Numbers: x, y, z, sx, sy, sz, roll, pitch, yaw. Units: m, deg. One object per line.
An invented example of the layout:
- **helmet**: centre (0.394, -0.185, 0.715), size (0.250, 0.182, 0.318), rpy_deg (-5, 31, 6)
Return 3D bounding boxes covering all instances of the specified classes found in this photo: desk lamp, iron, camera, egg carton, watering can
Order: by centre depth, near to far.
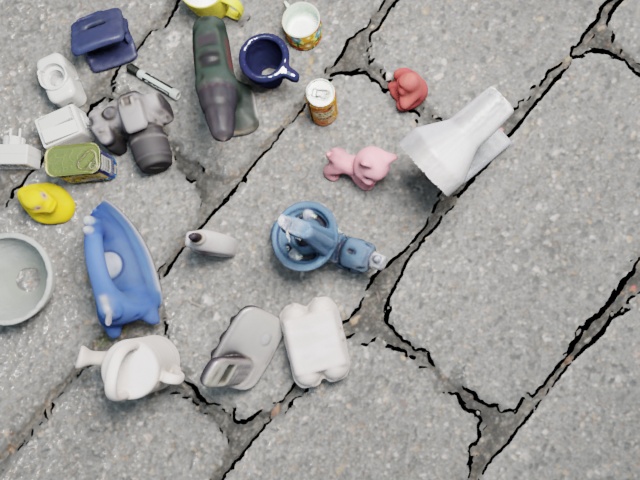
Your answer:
- **desk lamp**: centre (0.232, -0.163, 0.957), size (0.203, 0.213, 0.118), rpy_deg (-41, 82, -1)
- **watering can**: centre (-0.319, 0.216, 0.959), size (0.173, 0.194, 0.101), rpy_deg (-10, 83, 3)
- **egg carton**: centre (-0.007, 0.179, 1.006), size (0.107, 0.069, 0.150), rpy_deg (-15, 83, 2)
- **iron**: centre (-0.374, 0.039, 1.009), size (0.118, 0.141, 0.258), rpy_deg (-20, 83, 2)
- **camera**: centre (-0.338, -0.192, 1.053), size (0.143, 0.101, 0.137), rpy_deg (-20, 83, 1)

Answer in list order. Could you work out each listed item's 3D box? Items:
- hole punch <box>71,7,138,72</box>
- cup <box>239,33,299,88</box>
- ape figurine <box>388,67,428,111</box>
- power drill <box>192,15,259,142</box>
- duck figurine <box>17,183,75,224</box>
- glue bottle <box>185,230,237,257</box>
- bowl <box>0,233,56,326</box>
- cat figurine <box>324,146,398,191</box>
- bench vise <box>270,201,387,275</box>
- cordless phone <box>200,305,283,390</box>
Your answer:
- **hole punch**: centre (-0.418, -0.389, 1.086), size (0.108, 0.091, 0.101), rpy_deg (-19, 83, 2)
- **cup**: centre (-0.084, -0.313, 1.054), size (0.117, 0.095, 0.092), rpy_deg (31, 86, 7)
- **ape figurine**: centre (0.159, -0.277, 1.036), size (0.076, 0.092, 0.078), rpy_deg (13, 84, 5)
- **power drill**: centre (-0.164, -0.256, 0.995), size (0.075, 0.208, 0.230), rpy_deg (-13, 83, 3)
- **duck figurine**: centre (-0.519, -0.073, 1.059), size (0.104, 0.086, 0.077), rpy_deg (22, 85, 6)
- **glue bottle**: centre (-0.197, 0.003, 0.986), size (0.078, 0.173, 0.037), rpy_deg (3, 84, 4)
- **bowl**: centre (-0.553, 0.072, 1.051), size (0.167, 0.075, 0.167), rpy_deg (0, 84, 4)
- **cat figurine**: centre (0.069, -0.135, 1.012), size (0.127, 0.118, 0.067), rpy_deg (15, 85, 5)
- **bench vise**: centre (0.009, -0.009, 0.950), size (0.207, 0.220, 0.121), rpy_deg (1, 83, 4)
- **cordless phone**: centre (-0.133, 0.183, 0.956), size (0.094, 0.185, 0.148), rpy_deg (26, 86, 7)
